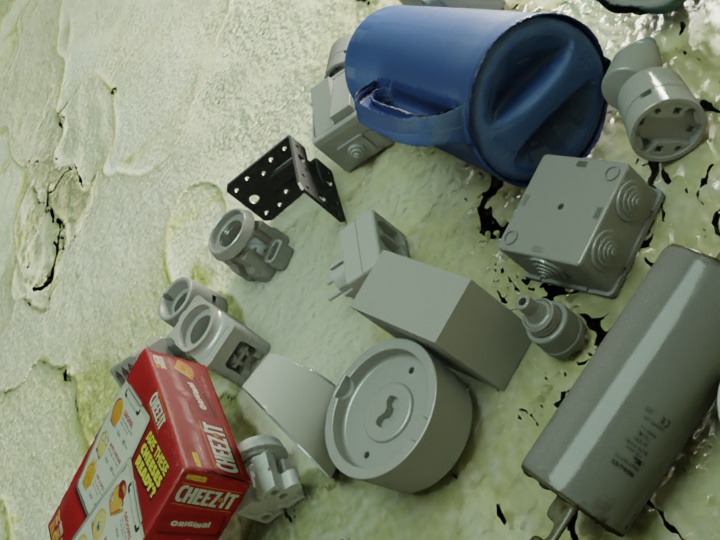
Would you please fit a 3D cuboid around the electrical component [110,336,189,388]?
[{"bbox_3d":[-0.197,0.093,1.072,0.077,0.047,0.066,-35,4,-37],"label":"electrical component"}]

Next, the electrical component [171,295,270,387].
[{"bbox_3d":[-0.137,0.065,1.025,0.050,0.056,0.089,-57,37,-3],"label":"electrical component"}]

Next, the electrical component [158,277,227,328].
[{"bbox_3d":[-0.171,0.039,1.090,0.055,0.047,0.055,-28,44,31],"label":"electrical component"}]

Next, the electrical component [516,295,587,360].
[{"bbox_3d":[0.130,0.036,0.750,0.035,0.061,0.035,-28,43,30],"label":"electrical component"}]

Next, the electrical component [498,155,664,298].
[{"bbox_3d":[0.159,-0.035,0.787,0.100,0.048,0.099,16,74,52],"label":"electrical component"}]

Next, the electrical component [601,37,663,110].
[{"bbox_3d":[0.214,-0.155,0.830,0.040,0.040,0.078,-14,32,41],"label":"electrical component"}]

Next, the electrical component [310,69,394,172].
[{"bbox_3d":[-0.010,-0.148,1.051,0.062,0.061,0.096,-30,43,29],"label":"electrical component"}]

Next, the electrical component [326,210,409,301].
[{"bbox_3d":[0.000,0.000,0.934,0.077,0.047,0.065,-34,41,25],"label":"electrical component"}]

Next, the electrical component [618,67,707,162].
[{"bbox_3d":[0.218,-0.114,0.782,0.055,0.055,0.047,-35,37,24],"label":"electrical component"}]

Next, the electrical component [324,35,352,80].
[{"bbox_3d":[-0.008,-0.207,1.103,0.055,0.055,0.047,-27,40,31],"label":"electrical component"}]

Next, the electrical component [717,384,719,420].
[{"bbox_3d":[0.243,0.091,0.598,0.077,0.044,0.079,-14,52,41],"label":"electrical component"}]

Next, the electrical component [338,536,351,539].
[{"bbox_3d":[-0.002,0.257,0.724,0.108,0.056,0.109,-54,36,0],"label":"electrical component"}]

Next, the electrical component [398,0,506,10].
[{"bbox_3d":[0.077,-0.271,1.040,0.057,0.078,0.113,-48,37,4],"label":"electrical component"}]

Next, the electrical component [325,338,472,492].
[{"bbox_3d":[0.033,0.112,0.796,0.108,0.060,0.108,-28,46,33],"label":"electrical component"}]

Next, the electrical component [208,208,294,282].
[{"bbox_3d":[-0.113,-0.025,1.070,0.078,0.057,0.058,3,64,49],"label":"electrical component"}]

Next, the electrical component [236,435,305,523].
[{"bbox_3d":[-0.080,0.171,0.888,0.066,0.048,0.055,-39,46,20],"label":"electrical component"}]

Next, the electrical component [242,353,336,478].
[{"bbox_3d":[-0.049,0.113,0.858,0.099,0.099,0.064,13,66,51],"label":"electrical component"}]
